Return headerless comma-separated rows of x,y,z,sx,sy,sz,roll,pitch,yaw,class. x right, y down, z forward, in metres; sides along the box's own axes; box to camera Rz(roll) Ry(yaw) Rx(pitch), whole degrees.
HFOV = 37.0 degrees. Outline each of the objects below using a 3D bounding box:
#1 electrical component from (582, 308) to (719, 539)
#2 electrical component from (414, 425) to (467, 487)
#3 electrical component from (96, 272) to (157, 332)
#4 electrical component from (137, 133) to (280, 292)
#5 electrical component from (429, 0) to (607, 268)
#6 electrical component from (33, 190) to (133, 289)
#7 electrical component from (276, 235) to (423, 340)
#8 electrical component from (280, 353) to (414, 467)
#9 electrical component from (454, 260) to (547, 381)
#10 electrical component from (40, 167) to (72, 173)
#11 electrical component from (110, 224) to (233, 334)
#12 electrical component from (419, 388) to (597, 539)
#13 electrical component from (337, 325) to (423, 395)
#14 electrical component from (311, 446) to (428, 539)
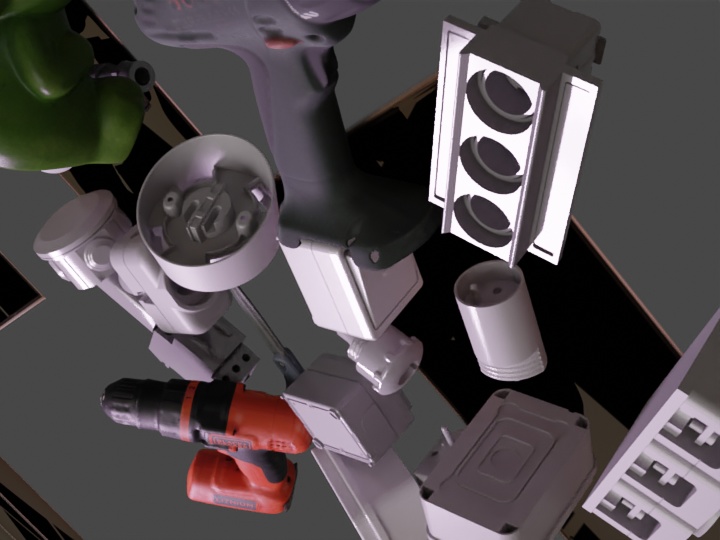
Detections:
0.188,0.085,0.576,0.062,0.089,0.150,34,148,14,electrical component
0.083,0.145,0.809,0.083,0.047,0.075,8,135,43,electrical component
-0.196,0.007,0.951,0.077,0.043,0.079,40,149,3,electrical component
-0.103,-0.037,0.746,0.099,0.099,0.064,26,152,25,electrical component
0.079,-0.068,0.533,0.079,0.063,0.121,29,147,21,electrical component
-0.232,-0.027,0.916,0.080,0.080,0.051,5,138,45,electrical component
0.000,0.000,0.707,0.061,0.061,0.096,13,139,39,electrical component
-0.011,0.106,0.858,0.096,0.061,0.061,6,134,55,electrical component
0.090,0.038,0.672,0.043,0.043,0.081,13,139,39,electrical component
-0.234,-0.108,0.842,0.047,0.055,0.055,-14,118,50,electrical component
-0.153,0.006,0.892,0.059,0.053,0.095,-2,129,49,electrical component
0.101,0.144,0.724,0.078,0.113,0.057,17,138,35,electrical component
0.012,0.057,0.784,0.062,0.048,0.048,36,149,22,electrical component
0.013,0.182,0.877,0.078,0.057,0.113,64,172,-32,electrical component
